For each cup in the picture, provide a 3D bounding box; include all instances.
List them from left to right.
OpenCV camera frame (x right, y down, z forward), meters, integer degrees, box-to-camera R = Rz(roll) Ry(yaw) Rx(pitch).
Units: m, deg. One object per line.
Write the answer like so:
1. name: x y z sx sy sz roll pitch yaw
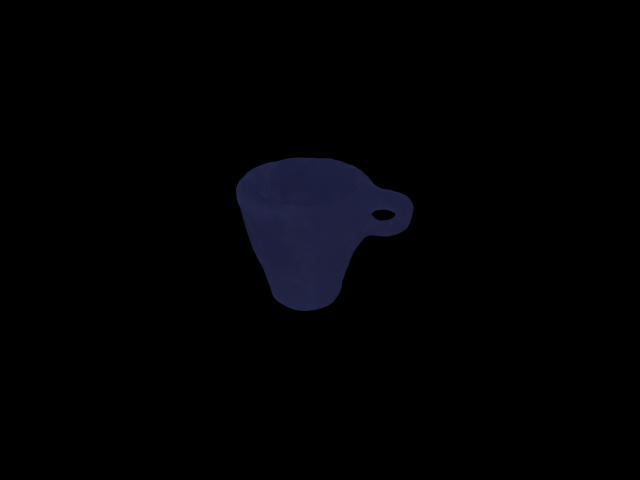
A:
1. cup: 0.004 0.001 0.400 0.117 0.095 0.092 6 32 9
